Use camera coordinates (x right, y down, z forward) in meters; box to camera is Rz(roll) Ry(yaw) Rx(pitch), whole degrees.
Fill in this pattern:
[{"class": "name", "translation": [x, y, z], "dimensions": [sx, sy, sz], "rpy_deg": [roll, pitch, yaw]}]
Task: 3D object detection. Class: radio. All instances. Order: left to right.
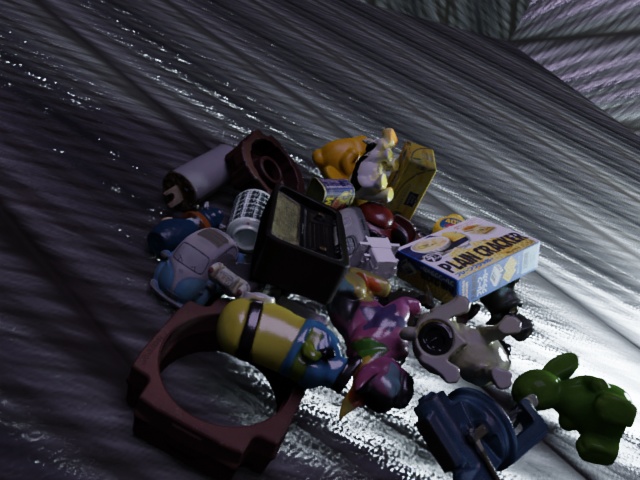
[{"class": "radio", "translation": [-0.029, -0.001, 0.833], "dimensions": [0.131, 0.073, 0.230], "rpy_deg": [23, 23, -11]}]

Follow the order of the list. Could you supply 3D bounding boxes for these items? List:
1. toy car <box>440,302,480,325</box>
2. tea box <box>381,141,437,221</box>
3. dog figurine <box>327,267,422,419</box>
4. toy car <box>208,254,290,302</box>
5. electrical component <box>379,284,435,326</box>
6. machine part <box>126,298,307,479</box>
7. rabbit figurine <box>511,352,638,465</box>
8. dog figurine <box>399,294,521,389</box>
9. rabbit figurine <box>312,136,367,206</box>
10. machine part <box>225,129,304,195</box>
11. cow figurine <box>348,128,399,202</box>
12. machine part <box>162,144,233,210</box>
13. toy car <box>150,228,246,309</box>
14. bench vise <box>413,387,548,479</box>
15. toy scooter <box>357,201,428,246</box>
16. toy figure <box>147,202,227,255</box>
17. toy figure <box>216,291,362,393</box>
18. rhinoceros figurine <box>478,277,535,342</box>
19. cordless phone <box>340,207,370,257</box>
[{"class": "toy car", "translation": [0.234, 0.146, 0.965], "dimensions": [0.089, 0.053, 0.202], "rpy_deg": [44, 37, -7]}, {"class": "tea box", "translation": [0.187, -0.117, 1.178], "dimensions": [0.068, 0.169, 0.098], "rpy_deg": [18, 37, -6]}, {"class": "dog figurine", "translation": [0.064, 0.158, 0.811], "dimensions": [0.192, 0.108, 0.219], "rpy_deg": [30, 38, 8]}, {"class": "toy car", "translation": [-0.101, 0.065, 0.818], "dimensions": [0.074, 0.056, 0.201], "rpy_deg": [35, 7, 18]}, {"class": "electrical component", "translation": [0.153, 0.116, 0.933], "dimensions": [0.045, 0.102, 0.078], "rpy_deg": [20, 63, -50]}, {"class": "machine part", "translation": [-0.125, 0.184, 0.687], "dimensions": [0.201, 0.087, 0.201], "rpy_deg": [26, 37, 4]}, {"class": "rabbit figurine", "translation": [0.406, 0.250, 0.879], "dimensions": [0.170, 0.121, 0.159], "rpy_deg": [18, 29, 18]}, {"class": "dog figurine", "translation": [0.210, 0.170, 0.815], "dimensions": [0.172, 0.190, 0.121], "rpy_deg": [22, 74, 16]}, {"class": "rabbit figurine", "translation": [0.061, -0.137, 1.187], "dimensions": [0.162, 0.122, 0.173], "rpy_deg": [-6, 64, -39]}, {"class": "machine part", "translation": [-0.107, -0.131, 1.072], "dimensions": [0.179, 0.056, 0.179], "rpy_deg": [36, 39, -35]}, {"class": "cow figurine", "translation": [0.112, -0.158, 1.129], "dimensions": [0.098, 0.068, 0.167], "rpy_deg": [-3, 57, 28]}, {"class": "machine part", "translation": [-0.222, -0.125, 1.037], "dimensions": [0.079, 0.079, 0.243], "rpy_deg": [30, 37, 9]}, {"class": "toy car", "translation": [-0.177, 0.035, 0.837], "dimensions": [0.109, 0.102, 0.162], "rpy_deg": [34, 39, 13]}, {"class": "bench vise", "translation": [0.245, 0.288, 0.736], "dimensions": [0.240, 0.128, 0.224], "rpy_deg": [-17, 54, -37]}, {"class": "toy scooter", "translation": [0.142, -0.002, 1.090], "dimensions": [0.184, 0.075, 0.135], "rpy_deg": [29, 37, 1]}, {"class": "toy figure", "translation": [-0.225, -0.020, 0.918], "dimensions": [0.058, 0.064, 0.154], "rpy_deg": [-3, 17, 32]}, {"class": "toy figure", "translation": [-0.042, 0.129, 0.665], "dimensions": [0.180, 0.082, 0.089], "rpy_deg": [31, 34, 6]}, {"class": "rhinoceros figurine", "translation": [0.334, 0.114, 1.024], "dimensions": [0.073, 0.111, 0.190], "rpy_deg": [-11, 32, -12]}, {"class": "cordless phone", "translation": [-0.002, -0.004, 1.005], "dimensions": [0.184, 0.088, 0.147], "rpy_deg": [7, 39, -15]}]
